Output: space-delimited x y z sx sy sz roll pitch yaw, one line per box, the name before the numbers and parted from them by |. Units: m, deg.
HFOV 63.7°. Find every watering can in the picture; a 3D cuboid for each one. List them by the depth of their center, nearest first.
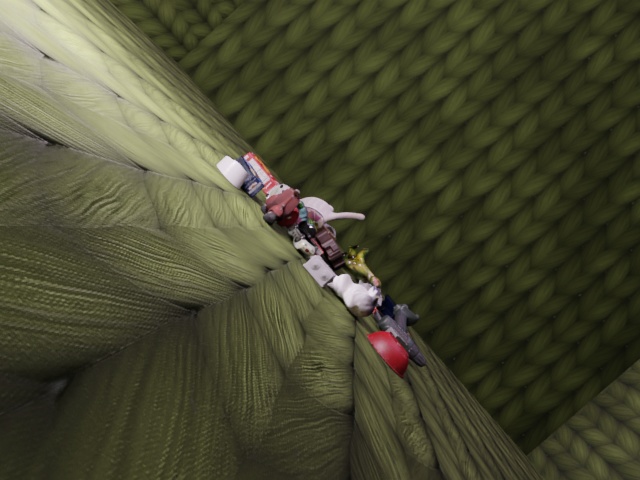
watering can | 0.007 -0.109 2.174 0.348 0.102 0.228 14 24 11

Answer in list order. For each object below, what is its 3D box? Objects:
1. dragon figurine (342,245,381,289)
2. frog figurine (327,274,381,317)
dragon figurine | 0.148 0.144 2.312 0.411 0.123 0.240 10 -59 64
frog figurine | 0.097 0.174 1.613 0.159 0.121 0.139 12 16 -3
